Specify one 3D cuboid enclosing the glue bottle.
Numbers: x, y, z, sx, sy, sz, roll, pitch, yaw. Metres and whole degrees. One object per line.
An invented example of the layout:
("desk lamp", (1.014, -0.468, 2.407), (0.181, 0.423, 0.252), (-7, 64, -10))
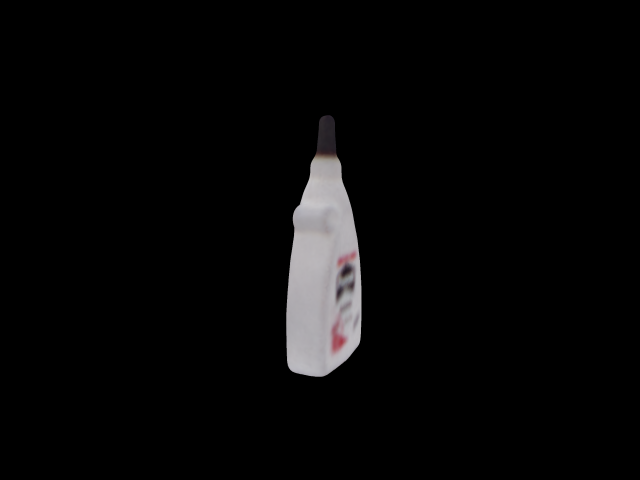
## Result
("glue bottle", (0.004, 0.001, 0.400), (0.037, 0.173, 0.078), (4, 11, 21))
